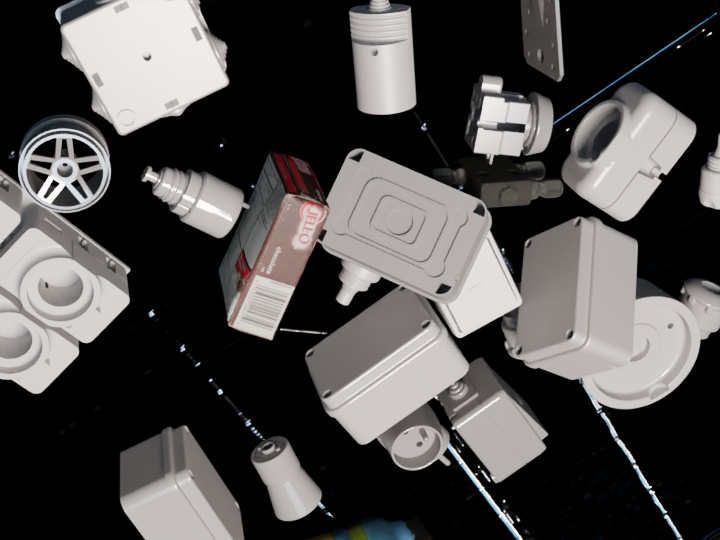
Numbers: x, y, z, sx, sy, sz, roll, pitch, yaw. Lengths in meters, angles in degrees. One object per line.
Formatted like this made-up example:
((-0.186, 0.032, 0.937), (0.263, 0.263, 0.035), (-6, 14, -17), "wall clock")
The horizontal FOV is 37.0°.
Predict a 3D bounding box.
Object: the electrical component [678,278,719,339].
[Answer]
((0.295, 0.041, 0.943), (0.048, 0.048, 0.062), (12, 119, -20), "electrical component")

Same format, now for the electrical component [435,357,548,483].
((0.110, 0.122, 0.921), (0.061, 0.061, 0.096), (-36, 119, 4), "electrical component")

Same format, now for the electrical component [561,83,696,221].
((0.206, -0.095, 0.844), (0.059, 0.053, 0.095), (28, 106, -26), "electrical component")

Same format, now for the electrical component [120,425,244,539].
((-0.144, 0.193, 0.879), (0.057, 0.078, 0.113), (-26, 120, 2), "electrical component")

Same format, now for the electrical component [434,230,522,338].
((0.080, -0.003, 0.851), (0.062, 0.061, 0.096), (-29, 120, 0), "electrical component")

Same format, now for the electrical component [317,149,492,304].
((0.032, -0.031, 0.789), (0.113, 0.057, 0.078), (25, 88, 11), "electrical component")

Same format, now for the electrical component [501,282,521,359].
((0.138, 0.040, 0.899), (0.048, 0.048, 0.062), (-25, 113, -2), "electrical component")

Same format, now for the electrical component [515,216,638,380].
((0.171, 0.022, 0.852), (0.057, 0.078, 0.113), (21, 64, -26), "electrical component")

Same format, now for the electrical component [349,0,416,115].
((0.016, -0.157, 0.767), (0.043, 0.043, 0.081), (-11, 118, -10), "electrical component")

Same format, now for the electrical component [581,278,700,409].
((0.227, 0.057, 0.922), (0.108, 0.060, 0.108), (-6, 117, -12), "electrical component")

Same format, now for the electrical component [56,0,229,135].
((-0.145, -0.149, 0.724), (0.100, 0.048, 0.099), (-26, 120, -2), "electrical component")

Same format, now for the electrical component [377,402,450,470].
((0.048, 0.137, 0.903), (0.044, 0.077, 0.079), (-42, 119, 8), "electrical component")

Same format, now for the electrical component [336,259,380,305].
((0.000, 0.000, 0.846), (0.035, 0.035, 0.061), (21, 111, -24), "electrical component")

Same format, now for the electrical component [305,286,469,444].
((0.019, 0.073, 0.863), (0.113, 0.078, 0.057), (-36, 123, 4), "electrical component")

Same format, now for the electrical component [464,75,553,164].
((0.113, -0.112, 0.815), (0.055, 0.048, 0.066), (5, 114, -9), "electrical component")

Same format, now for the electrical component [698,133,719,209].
((0.299, -0.083, 0.886), (0.035, 0.035, 0.061), (-8, 115, -11), "electrical component")

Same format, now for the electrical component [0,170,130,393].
((-0.267, -0.006, 0.755), (0.105, 0.060, 0.186), (-44, 119, 9), "electrical component")

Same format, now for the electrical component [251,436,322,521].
((-0.065, 0.174, 0.912), (0.044, 0.044, 0.065), (-26, 115, -2), "electrical component")

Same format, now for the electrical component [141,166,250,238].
((-0.121, -0.054, 0.783), (0.078, 0.040, 0.040), (26, 107, -25), "electrical component")
